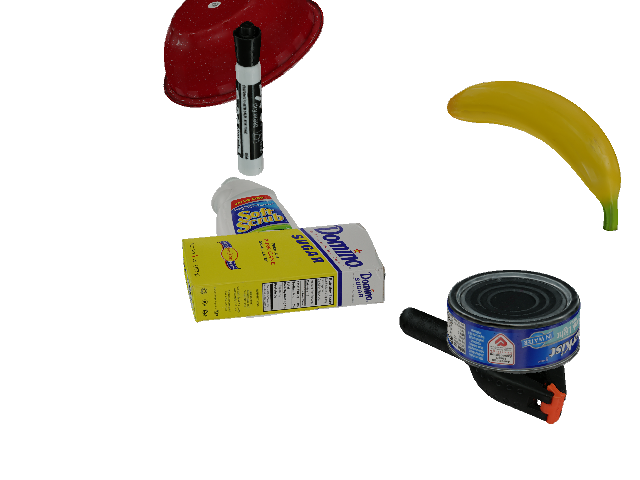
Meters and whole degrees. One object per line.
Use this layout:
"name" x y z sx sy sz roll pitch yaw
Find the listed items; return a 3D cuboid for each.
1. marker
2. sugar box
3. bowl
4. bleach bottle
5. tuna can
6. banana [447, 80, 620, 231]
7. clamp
"marker" -0.049 -0.097 0.738 0.020 0.121 0.020 1 43 -1
"sugar box" -0.036 0.027 0.989 0.176 0.048 0.093 -8 30 -9
"bowl" -0.081 -0.191 0.957 0.162 0.162 0.055 0 -44 34
"bleach bottle" -0.079 -0.007 1.211 0.102 0.068 0.251 -8 30 -16
"tuna can" 0.124 0.050 0.689 0.086 0.034 0.086 -3 22 1
"banana" 0.174 -0.087 0.855 0.037 0.070 0.198 4 31 -42
"clamp" 0.163 0.096 0.933 0.120 0.039 0.172 -19 39 -29
